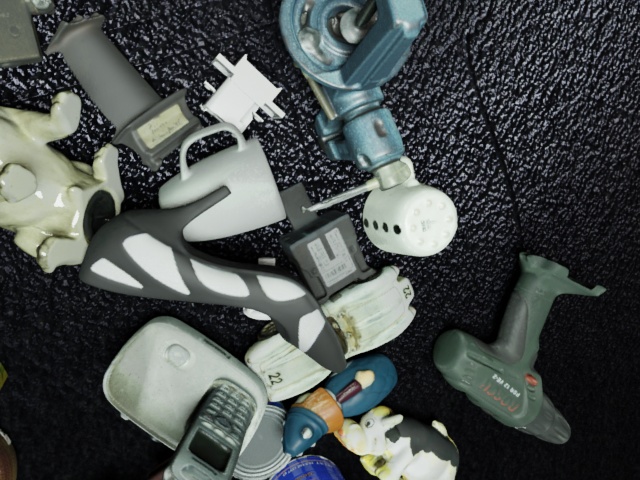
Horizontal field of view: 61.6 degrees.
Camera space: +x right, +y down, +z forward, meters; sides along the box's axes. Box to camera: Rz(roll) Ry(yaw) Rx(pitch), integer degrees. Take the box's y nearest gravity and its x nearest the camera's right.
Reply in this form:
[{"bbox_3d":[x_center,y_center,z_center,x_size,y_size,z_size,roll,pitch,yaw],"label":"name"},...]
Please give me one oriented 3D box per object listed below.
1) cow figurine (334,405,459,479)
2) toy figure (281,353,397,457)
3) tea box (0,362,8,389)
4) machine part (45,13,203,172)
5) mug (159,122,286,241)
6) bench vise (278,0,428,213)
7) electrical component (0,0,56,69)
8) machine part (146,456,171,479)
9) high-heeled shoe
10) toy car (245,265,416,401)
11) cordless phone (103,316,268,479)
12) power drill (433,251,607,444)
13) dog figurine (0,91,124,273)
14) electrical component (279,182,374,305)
[{"bbox_3d":[0.095,0.237,0.625,0.167,0.068,0.098,44,77,-23],"label":"cow figurine"},{"bbox_3d":[0.017,0.175,0.578,0.154,0.058,0.064,-24,124,-33],"label":"toy figure"},{"bbox_3d":[-0.362,0.140,0.435,0.170,0.098,0.068,-26,107,-15],"label":"tea box"},{"bbox_3d":[-0.173,-0.134,0.478,0.138,0.039,0.084,48,59,-15],"label":"machine part"},{"bbox_3d":[-0.097,-0.049,0.500,0.107,0.081,0.109,-23,131,-5],"label":"mug"},{"bbox_3d":[0.037,-0.153,0.461,0.129,0.240,0.223,-11,87,-14],"label":"bench vise"},{"bbox_3d":[-0.271,-0.183,0.441,0.102,0.045,0.078,-8,100,-18],"label":"electrical component"},{"bbox_3d":[-0.097,0.283,0.514,0.056,0.179,0.179,-34,108,-14],"label":"machine part"},{"bbox_3d":[-0.085,0.066,0.480,0.145,0.086,0.248,-37,109,-6],"label":"high-heeled shoe"},{"bbox_3d":[0.016,0.098,0.581,0.202,0.056,0.073,-28,107,-13],"label":"toy car"},{"bbox_3d":[-0.126,0.150,0.460,0.146,0.184,0.088,37,95,-4],"label":"cordless phone"},{"bbox_3d":[0.264,0.130,0.668,0.232,0.086,0.207,27,97,-18],"label":"power drill"},{"bbox_3d":[-0.282,-0.051,0.449,0.191,0.121,0.172,8,136,12],"label":"dog figurine"},{"bbox_3d":[-0.001,-0.002,0.564,0.075,0.048,0.119,-26,108,-14],"label":"electrical component"}]
